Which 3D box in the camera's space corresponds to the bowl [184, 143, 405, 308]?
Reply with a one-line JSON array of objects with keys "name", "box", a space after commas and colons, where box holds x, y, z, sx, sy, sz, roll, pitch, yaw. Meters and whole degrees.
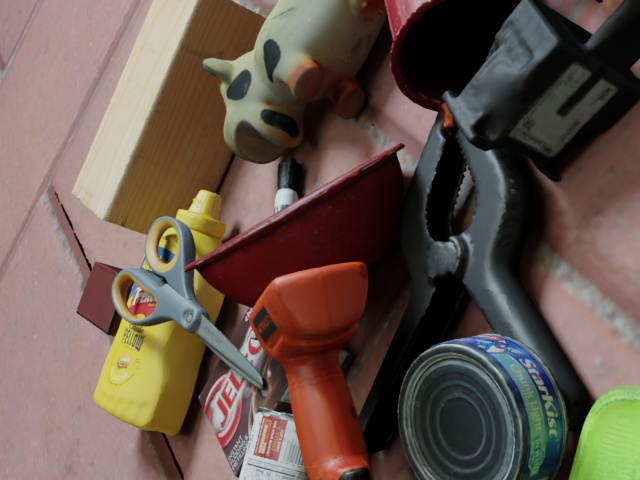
[{"name": "bowl", "box": [-0.004, 0.001, 0.680, 0.162, 0.161, 0.055, -26, 95, 46]}]

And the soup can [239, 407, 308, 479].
[{"name": "soup can", "box": [-0.019, 0.159, 0.650, 0.069, 0.068, 0.102, -1, 71, 54]}]

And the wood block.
[{"name": "wood block", "box": [-0.122, -0.109, 0.918, 0.090, 0.090, 0.206, 32, 99, 55]}]

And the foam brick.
[{"name": "foam brick", "box": [-0.169, 0.056, 0.929, 0.078, 0.052, 0.051, 19, 89, 57]}]

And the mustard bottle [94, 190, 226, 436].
[{"name": "mustard bottle", "box": [-0.118, 0.053, 0.855, 0.096, 0.058, 0.191, 14, 84, 54]}]

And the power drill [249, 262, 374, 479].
[{"name": "power drill", "box": [0.014, 0.110, 0.543, 0.185, 0.057, 0.187, 129, 130, -71]}]

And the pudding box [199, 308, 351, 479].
[{"name": "pudding box", "box": [-0.034, 0.095, 0.731, 0.113, 0.039, 0.090, -59, 34, 15]}]

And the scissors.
[{"name": "scissors", "box": [-0.088, 0.038, 0.773, 0.202, 0.016, 0.096, 13, 82, 47]}]

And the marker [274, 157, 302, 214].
[{"name": "marker", "box": [-0.027, -0.006, 0.792, 0.020, 0.020, 0.121, -23, 55, 48]}]

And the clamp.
[{"name": "clamp", "box": [0.088, 0.018, 0.602, 0.165, 0.036, 0.210, -9, 70, 51]}]

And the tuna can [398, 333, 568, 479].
[{"name": "tuna can", "box": [0.079, 0.091, 0.533, 0.086, 0.033, 0.086, 5, 96, 49]}]

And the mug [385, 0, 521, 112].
[{"name": "mug", "box": [0.085, -0.146, 0.639, 0.117, 0.093, 0.081, 101, 167, -46]}]
